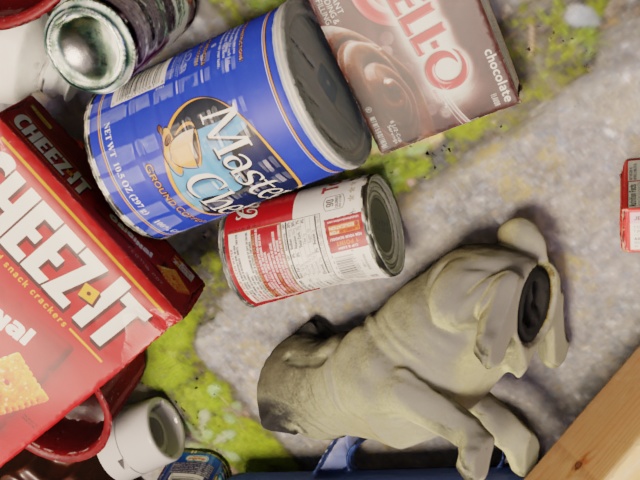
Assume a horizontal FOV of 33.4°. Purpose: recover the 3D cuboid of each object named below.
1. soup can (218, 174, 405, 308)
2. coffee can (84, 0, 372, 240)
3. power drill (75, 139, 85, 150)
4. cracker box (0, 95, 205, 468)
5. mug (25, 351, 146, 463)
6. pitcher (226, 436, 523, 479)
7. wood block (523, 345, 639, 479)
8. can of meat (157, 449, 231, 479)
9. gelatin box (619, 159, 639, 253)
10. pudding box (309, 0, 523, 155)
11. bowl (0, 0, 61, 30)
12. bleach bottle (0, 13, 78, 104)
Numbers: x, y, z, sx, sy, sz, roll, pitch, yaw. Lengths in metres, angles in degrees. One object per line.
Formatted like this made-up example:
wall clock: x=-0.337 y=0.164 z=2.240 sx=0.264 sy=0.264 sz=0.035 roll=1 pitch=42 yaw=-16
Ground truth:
soup can: x=-0.004 y=0.001 z=0.680 sx=0.102 sy=0.068 sz=0.068 roll=-13 pitch=113 yaw=21
coffee can: x=-0.054 y=-0.069 z=0.637 sx=0.140 sy=0.102 sz=0.103 roll=-19 pitch=110 yaw=24
power drill: x=-0.265 y=-0.023 z=0.723 sx=0.187 sy=0.057 sz=0.185 roll=27 pitch=115 yaw=-23
cracker box: x=-0.208 y=0.042 z=0.669 sx=0.214 sy=0.072 sz=0.164 roll=-39 pitch=101 yaw=16
mug: x=-0.179 y=0.089 z=0.770 sx=0.093 sy=0.081 sz=0.117 roll=2 pitch=117 yaw=16
pitcher: x=0.043 y=0.211 z=0.753 sx=0.243 sy=0.149 sz=0.145 roll=-3 pitch=131 yaw=21
wood block: x=0.213 y=0.116 z=0.614 sx=0.090 sy=0.091 sz=0.206 roll=40 pitch=93 yaw=-6
can of meat: x=-0.100 y=0.224 z=0.816 sx=0.057 sy=0.083 sz=0.102 roll=0 pitch=117 yaw=17
gelatin box: x=0.215 y=-0.021 z=0.601 sx=0.089 sy=0.073 sz=0.030 roll=-2 pitch=116 yaw=17
pudding box: x=0.056 y=-0.117 z=0.617 sx=0.090 sy=0.039 sz=0.113 roll=-19 pitch=111 yaw=23
bowl: x=-0.180 y=-0.202 z=0.618 sx=0.162 sy=0.055 sz=0.162 roll=4 pitch=100 yaw=21
bleach bottle: x=-0.264 y=-0.163 z=0.676 sx=0.251 sy=0.068 sz=0.103 roll=27 pitch=121 yaw=-1
